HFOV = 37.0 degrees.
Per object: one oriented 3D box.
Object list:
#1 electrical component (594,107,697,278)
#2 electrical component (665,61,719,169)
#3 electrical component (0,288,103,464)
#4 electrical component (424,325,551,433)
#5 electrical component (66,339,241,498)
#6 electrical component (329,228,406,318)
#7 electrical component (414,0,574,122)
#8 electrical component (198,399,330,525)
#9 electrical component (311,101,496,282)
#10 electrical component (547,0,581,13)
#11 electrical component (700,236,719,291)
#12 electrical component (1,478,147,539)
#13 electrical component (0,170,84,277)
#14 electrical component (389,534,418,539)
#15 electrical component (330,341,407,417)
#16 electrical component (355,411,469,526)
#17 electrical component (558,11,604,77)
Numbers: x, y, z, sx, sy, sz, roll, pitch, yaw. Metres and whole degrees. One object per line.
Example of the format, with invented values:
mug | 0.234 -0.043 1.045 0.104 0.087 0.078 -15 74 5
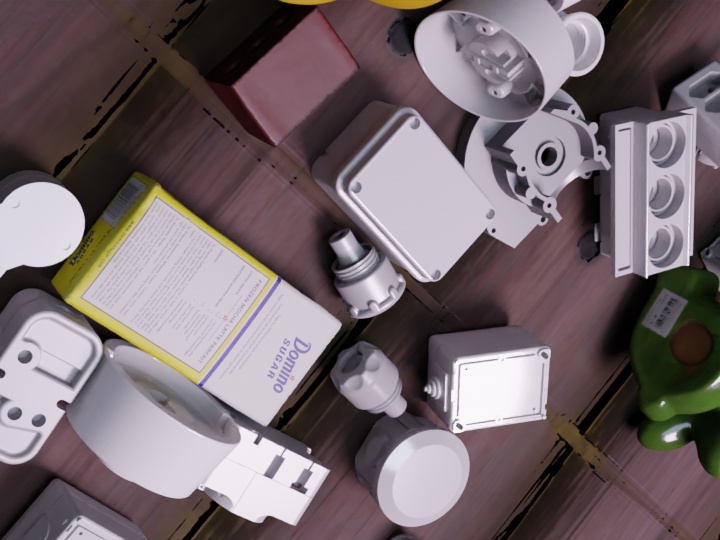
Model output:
electrical component | 0.223 -0.064 0.850 0.079 0.063 0.121 -14 112 -23
electrical component | 0.290 -0.110 0.870 0.047 0.083 0.075 -33 156 -14
electrical component | -0.209 0.063 0.667 0.054 0.059 0.095 35 89 -32
electrical component | 0.091 0.082 0.834 0.096 0.061 0.061 -6 109 -18
electrical component | -0.138 0.101 0.693 0.108 0.108 0.060 36 94 -32
electrical component | 0.000 0.000 0.766 0.048 0.048 0.062 -37 113 -13
electrical component | 0.094 -0.150 0.738 0.064 0.099 0.099 -43 121 -17
electrical component | -0.077 0.141 0.767 0.089 0.050 0.055 32 89 -31
electrical component | 0.032 -0.055 0.757 0.078 0.057 0.113 -48 121 -6
electrical component | 0.120 -0.224 0.721 0.060 0.108 0.108 -35 119 -7
electrical component | 0.354 0.000 0.920 0.062 0.096 0.061 -44 122 -8
electrical component | -0.185 0.193 0.726 0.061 0.061 0.096 -49 128 -5
electrical component | -0.228 -0.013 0.624 0.138 0.074 0.052 -21 115 -20
electrical component | 0.044 0.241 0.871 0.040 0.040 0.046 -52 128 -4
electrical component | 0.011 0.086 0.800 0.043 0.043 0.062 -47 122 -7
electrical component | 0.040 0.152 0.832 0.080 0.051 0.080 -9 110 -25
electrical component | 0.142 -0.166 0.779 0.045 0.055 0.045 -9 110 -25
